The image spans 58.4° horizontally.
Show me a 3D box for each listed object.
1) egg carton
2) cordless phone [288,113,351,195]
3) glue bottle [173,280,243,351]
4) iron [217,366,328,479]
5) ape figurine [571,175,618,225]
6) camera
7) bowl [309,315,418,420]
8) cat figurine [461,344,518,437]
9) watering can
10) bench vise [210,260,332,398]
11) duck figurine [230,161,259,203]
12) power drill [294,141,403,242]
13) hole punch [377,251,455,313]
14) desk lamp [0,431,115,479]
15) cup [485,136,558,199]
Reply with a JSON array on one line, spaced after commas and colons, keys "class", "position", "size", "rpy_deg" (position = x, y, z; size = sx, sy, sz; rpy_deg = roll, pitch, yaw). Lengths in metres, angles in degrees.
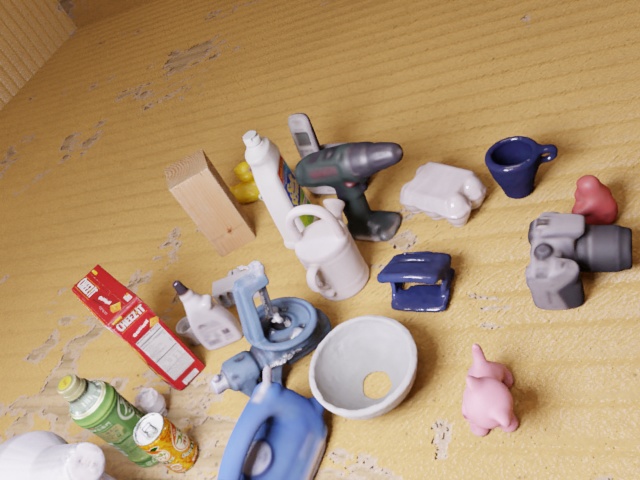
[{"class": "egg carton", "position": [0.225, -0.086, 1.055], "size": [0.149, 0.070, 0.107], "rpy_deg": [21, 61, 42]}, {"class": "cordless phone", "position": [0.015, -0.184, 1.189], "size": [0.147, 0.186, 0.094], "rpy_deg": [-2, 48, 29]}, {"class": "glue bottle", "position": [-0.207, 0.127, 1.008], "size": [0.078, 0.174, 0.037], "rpy_deg": [-22, 41, 9]}, {"class": "iron", "position": [-0.090, 0.306, 0.781], "size": [0.118, 0.142, 0.258], "rpy_deg": [2, 49, 32]}, {"class": "ape figurine", "position": [0.426, -0.066, 0.901], "size": [0.078, 0.092, 0.076], "rpy_deg": [-35, 41, -6]}, {"class": "camera", "position": [0.378, 0.019, 0.835], "size": [0.136, 0.101, 0.143], "rpy_deg": [-1, 48, 29]}, {"class": "bowl", "position": [0.072, 0.199, 0.849], "size": [0.167, 0.075, 0.167], "rpy_deg": [-16, 42, 15]}, {"class": "cat figurine", "position": [0.213, 0.195, 0.737], "size": [0.067, 0.118, 0.128], "rpy_deg": [-14, 43, 18]}, {"class": "watering can", "position": [0.007, 0.004, 0.994], "size": [0.100, 0.195, 0.172], "rpy_deg": [-20, 41, 12]}, {"class": "bench vise", "position": [-0.088, 0.147, 0.882], "size": [0.121, 0.220, 0.208], "rpy_deg": [11, 55, 38]}, {"class": "duck figurine", "position": [-0.169, -0.141, 1.329], "size": [0.104, 0.086, 0.077], "rpy_deg": [-25, 41, 6]}, {"class": "power drill", "position": [0.072, -0.093, 1.044], "size": [0.228, 0.209, 0.076], "rpy_deg": [4, 51, 33]}, {"class": "hole punch", "position": [0.156, 0.055, 0.935], "size": [0.108, 0.091, 0.101], "rpy_deg": [-2, 48, 29]}, {"class": "desk lamp", "position": [-0.334, 0.353, 0.819], "size": [0.202, 0.214, 0.118], "rpy_deg": [-9, 44, 22]}, {"class": "cup", "position": [0.354, -0.122, 0.998], "size": [0.117, 0.095, 0.091], "rpy_deg": [-9, 44, 22]}]
